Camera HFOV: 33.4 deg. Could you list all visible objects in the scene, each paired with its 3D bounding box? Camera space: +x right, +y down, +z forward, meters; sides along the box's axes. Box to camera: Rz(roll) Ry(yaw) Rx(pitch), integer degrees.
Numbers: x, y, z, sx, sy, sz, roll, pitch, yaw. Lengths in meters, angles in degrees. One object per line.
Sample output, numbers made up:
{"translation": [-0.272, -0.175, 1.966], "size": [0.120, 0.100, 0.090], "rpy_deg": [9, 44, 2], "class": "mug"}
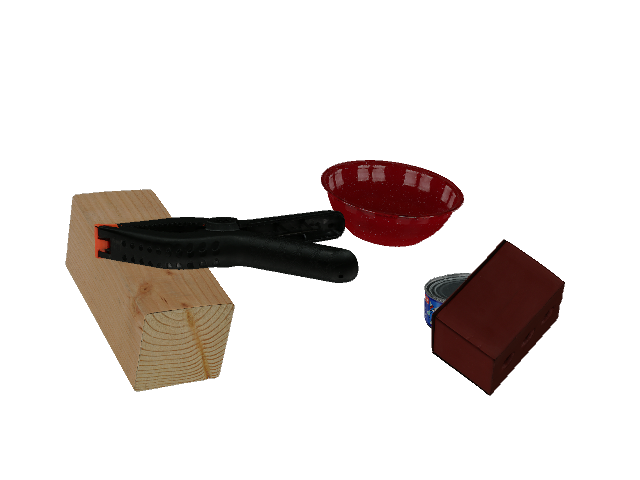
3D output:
{"translation": [0.136, 0.058, 0.956], "size": [0.086, 0.034, 0.086], "rpy_deg": [-1, 16, 0], "class": "tuna can"}
{"translation": [0.077, -0.037, 1.202], "size": [0.162, 0.055, 0.162], "rpy_deg": [6, 25, -3], "class": "bowl"}
{"translation": [0.116, 0.051, 0.701], "size": [0.051, 0.078, 0.053], "rpy_deg": [35, -24, 26], "class": "foam brick"}
{"translation": [-0.070, 0.004, 0.833], "size": [0.210, 0.036, 0.164], "rpy_deg": [-1, 12, -9], "class": "clamp"}
{"translation": [-0.172, 0.042, 1.045], "size": [0.090, 0.091, 0.206], "rpy_deg": [-6, 36, -31], "class": "wood block"}
